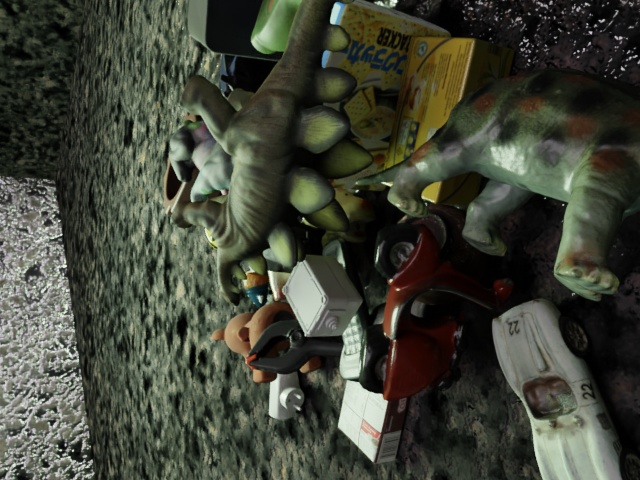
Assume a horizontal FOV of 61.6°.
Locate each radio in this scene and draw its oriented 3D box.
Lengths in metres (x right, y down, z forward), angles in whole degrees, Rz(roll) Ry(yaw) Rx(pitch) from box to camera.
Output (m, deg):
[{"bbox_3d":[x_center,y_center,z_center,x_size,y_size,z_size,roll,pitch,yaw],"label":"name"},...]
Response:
[{"bbox_3d":[-0.062,-0.322,0.748,0.073,0.229,0.131,49,133,45],"label":"radio"}]

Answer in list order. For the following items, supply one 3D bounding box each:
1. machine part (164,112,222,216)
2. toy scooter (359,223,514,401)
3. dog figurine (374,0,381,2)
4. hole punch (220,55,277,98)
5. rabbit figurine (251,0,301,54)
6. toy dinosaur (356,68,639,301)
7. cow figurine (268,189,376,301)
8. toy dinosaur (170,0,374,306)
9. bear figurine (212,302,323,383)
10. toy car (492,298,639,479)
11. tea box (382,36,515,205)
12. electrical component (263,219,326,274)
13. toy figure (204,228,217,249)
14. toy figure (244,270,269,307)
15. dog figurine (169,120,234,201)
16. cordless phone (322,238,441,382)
[{"bbox_3d":[-0.254,-0.154,1.121,0.201,0.087,0.201,-59,33,31],"label":"machine part"},{"bbox_3d":[0.112,0.077,0.522,0.075,0.135,0.183,-85,3,-75],"label":"toy scooter"},{"bbox_3d":[0.061,-0.355,0.622,0.191,0.172,0.121,-8,72,49],"label":"dog figurine"},{"bbox_3d":[-0.110,-0.272,0.907,0.092,0.142,0.115,-6,71,54],"label":"hole punch"},{"bbox_3d":[0.009,-0.258,0.686,0.159,0.170,0.121,-57,28,32],"label":"rabbit figurine"},{"bbox_3d":[0.184,-0.073,0.435,0.405,0.131,0.192,32,93,45],"label":"toy dinosaur"},{"bbox_3d":[-0.002,-0.002,0.772,0.195,0.085,0.127,-30,78,33],"label":"cow figurine"},{"bbox_3d":[-0.045,-0.100,0.569,0.199,0.105,0.470,30,124,21],"label":"toy dinosaur"},{"bbox_3d":[-0.099,0.175,0.898,0.196,0.120,0.132,-35,65,52],"label":"bear figurine"},{"bbox_3d":[0.219,0.153,0.482,0.073,0.056,0.202,-41,57,48],"label":"toy car"},{"bbox_3d":[0.136,-0.131,0.593,0.098,0.068,0.169,32,116,50],"label":"tea box"},{"bbox_3d":[-0.057,0.006,0.729,0.119,0.048,0.074,13,105,28],"label":"electrical component"},{"bbox_3d":[-0.179,-0.025,1.025,0.180,0.082,0.089,176,98,-67],"label":"toy figure"},{"bbox_3d":[-0.108,0.043,0.964,0.058,0.064,0.154,13,98,28],"label":"toy figure"},{"bbox_3d":[-0.145,-0.156,0.905,0.219,0.108,0.191,-33,83,41],"label":"dog figurine"},{"bbox_3d":[0.068,0.073,0.657,0.146,0.089,0.184,-33,71,51],"label":"cordless phone"}]
